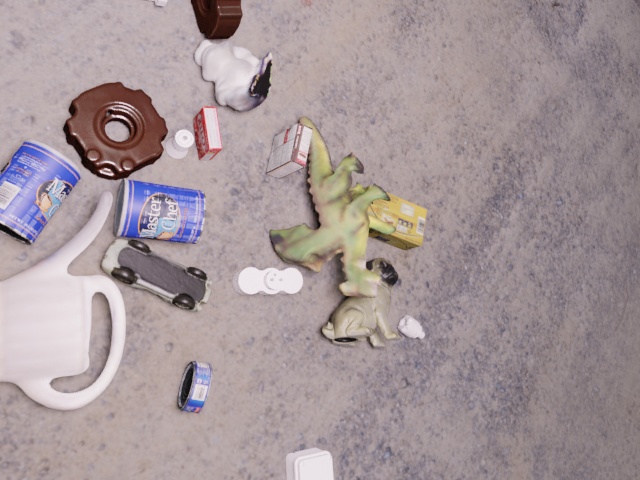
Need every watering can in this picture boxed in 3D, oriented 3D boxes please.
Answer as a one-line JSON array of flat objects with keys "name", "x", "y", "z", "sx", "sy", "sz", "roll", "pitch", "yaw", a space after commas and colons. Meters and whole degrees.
[{"name": "watering can", "x": -0.426, "y": 0.094, "z": 0.811, "sx": 0.225, "sy": 0.103, "sz": 0.349, "roll": 0, "pitch": 85, "yaw": -29}]

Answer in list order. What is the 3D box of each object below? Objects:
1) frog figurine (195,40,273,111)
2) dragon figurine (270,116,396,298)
[{"name": "frog figurine", "x": -0.185, "y": -0.341, "z": 1.066, "sx": 0.160, "sy": 0.121, "sz": 0.139, "roll": 15, "pitch": 79, "yaw": 11}, {"name": "dragon figurine", "x": 0.003, "y": -0.054, "z": 1.067, "sx": 0.244, "sy": 0.120, "sz": 0.415, "roll": -37, "pitch": 71, "yaw": -9}]
